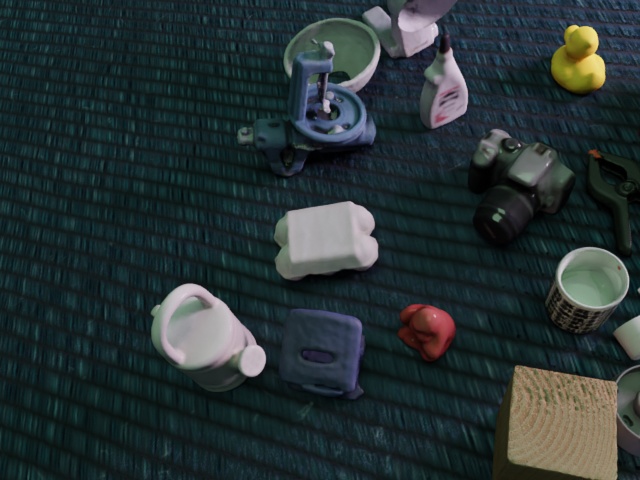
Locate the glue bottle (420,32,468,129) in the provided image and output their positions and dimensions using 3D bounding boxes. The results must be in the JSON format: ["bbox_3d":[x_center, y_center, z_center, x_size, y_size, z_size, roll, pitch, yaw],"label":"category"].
[{"bbox_3d":[0.188,-0.245,0.872,0.078,0.173,0.037,-30,60,-5],"label":"glue bottle"}]

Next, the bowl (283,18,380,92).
[{"bbox_3d":[0.025,-0.300,0.992,0.167,0.075,0.167,-5,61,9],"label":"bowl"}]

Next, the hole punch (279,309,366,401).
[{"bbox_3d":[0.004,0.149,0.742,0.108,0.091,0.101,6,63,15],"label":"hole punch"}]

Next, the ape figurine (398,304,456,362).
[{"bbox_3d":[0.137,0.112,0.734,0.076,0.092,0.077,-12,60,5],"label":"ape figurine"}]

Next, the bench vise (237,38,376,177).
[{"bbox_3d":[-0.024,-0.186,0.856,0.207,0.220,0.121,-30,60,-5],"label":"bench vise"}]

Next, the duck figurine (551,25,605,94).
[{"bbox_3d":[0.411,-0.291,0.901,0.077,0.086,0.104,-17,60,2],"label":"duck figurine"}]

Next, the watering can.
[{"bbox_3d":[-0.146,0.122,0.729,0.172,0.194,0.101,2,62,13],"label":"watering can"}]

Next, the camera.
[{"bbox_3d":[0.263,-0.074,0.805,0.142,0.101,0.137,34,73,26],"label":"camera"}]

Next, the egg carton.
[{"bbox_3d":[0.008,0.003,0.834,0.150,0.069,0.107,-10,60,6],"label":"egg carton"}]

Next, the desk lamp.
[{"bbox_3d":[0.140,-0.408,0.947,0.118,0.214,0.203,-28,60,-4],"label":"desk lamp"}]
